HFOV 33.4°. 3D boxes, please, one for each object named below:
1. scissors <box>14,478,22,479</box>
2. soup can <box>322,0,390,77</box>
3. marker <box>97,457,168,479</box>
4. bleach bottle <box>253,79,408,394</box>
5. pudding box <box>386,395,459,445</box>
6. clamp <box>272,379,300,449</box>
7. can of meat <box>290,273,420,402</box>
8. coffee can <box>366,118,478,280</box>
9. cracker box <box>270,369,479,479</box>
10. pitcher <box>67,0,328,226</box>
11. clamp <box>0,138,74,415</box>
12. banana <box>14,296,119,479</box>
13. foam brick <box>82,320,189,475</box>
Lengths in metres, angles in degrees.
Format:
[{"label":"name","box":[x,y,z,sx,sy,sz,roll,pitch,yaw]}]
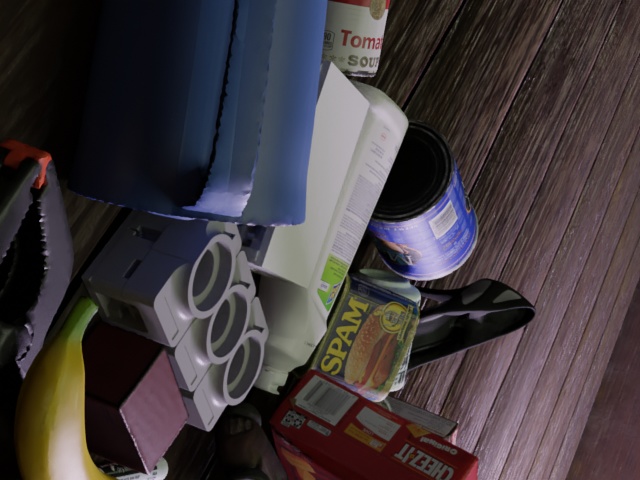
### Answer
[{"label":"scissors","box":[-0.165,0.191,0.677,0.201,0.016,0.096,15,97,-67]},{"label":"soup can","box":[0.018,-0.177,0.788,0.068,0.069,0.102,-20,123,-62]},{"label":"marker","box":[-0.140,0.158,0.713,0.121,0.020,0.020,14,92,-67]},{"label":"bleach bottle","box":[-0.006,0.001,0.861,0.102,0.068,0.251,29,81,-65]},{"label":"pudding box","box":[0.090,0.222,1.155,0.039,0.114,0.090,-33,135,-52]},{"label":"clamp","box":[-0.028,0.193,0.967,0.120,0.039,0.171,-4,108,-70]},{"label":"can of meat","box":[0.030,0.084,0.935,0.083,0.057,0.102,23,93,-24]},{"label":"coffee can","box":[0.086,-0.035,0.989,0.102,0.103,0.140,-67,156,-16]},{"label":"cracker box","box":[0.049,0.228,0.908,0.072,0.164,0.214,-47,147,-32]},{"label":"pitcher","box":[-0.052,-0.130,0.572,0.144,0.149,0.243,-5,106,-60]},{"label":"clamp","box":[-0.167,0.052,0.559,0.164,0.036,0.210,0,109,-68]},{"label":"banana","box":[-0.134,0.119,0.593,0.069,0.037,0.198,-37,148,-32]},{"label":"foam brick","box":[-0.123,0.100,0.669,0.051,0.053,0.078,-56,152,-35]}]
